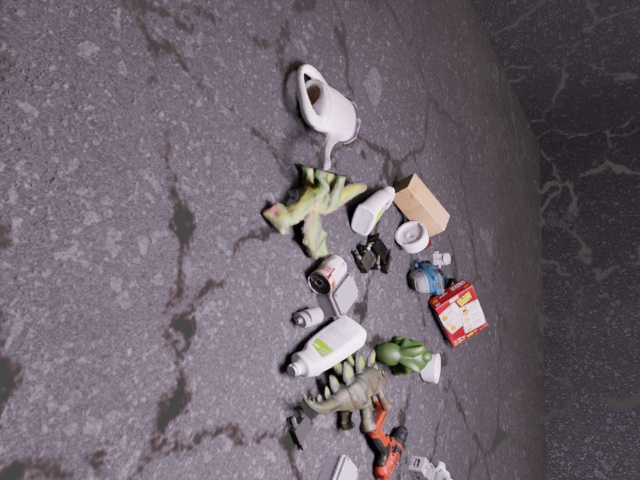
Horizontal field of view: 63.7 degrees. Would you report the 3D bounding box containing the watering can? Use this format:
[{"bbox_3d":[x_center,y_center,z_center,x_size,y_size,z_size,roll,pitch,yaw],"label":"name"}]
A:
[{"bbox_3d":[0.024,-0.319,1.399,0.223,0.103,0.353,15,55,-51],"label":"watering can"}]

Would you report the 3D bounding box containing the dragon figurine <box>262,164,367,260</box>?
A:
[{"bbox_3d":[0.004,-0.069,1.372,0.409,0.122,0.242,9,93,-52],"label":"dragon figurine"}]

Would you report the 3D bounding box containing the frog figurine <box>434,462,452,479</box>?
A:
[{"bbox_3d":[0.403,0.826,1.693,0.162,0.123,0.134,-49,156,-58],"label":"frog figurine"}]
